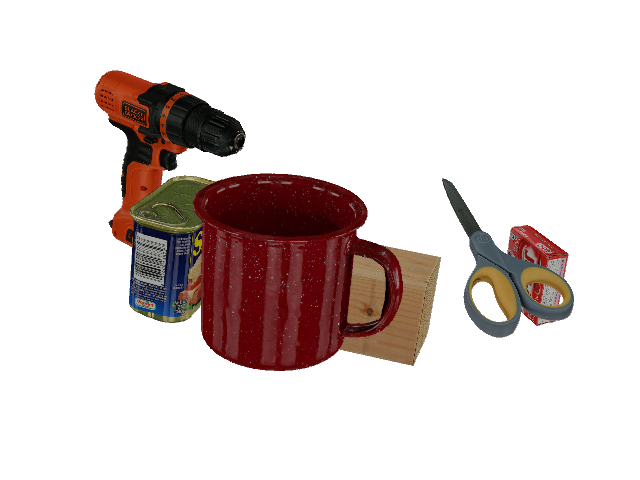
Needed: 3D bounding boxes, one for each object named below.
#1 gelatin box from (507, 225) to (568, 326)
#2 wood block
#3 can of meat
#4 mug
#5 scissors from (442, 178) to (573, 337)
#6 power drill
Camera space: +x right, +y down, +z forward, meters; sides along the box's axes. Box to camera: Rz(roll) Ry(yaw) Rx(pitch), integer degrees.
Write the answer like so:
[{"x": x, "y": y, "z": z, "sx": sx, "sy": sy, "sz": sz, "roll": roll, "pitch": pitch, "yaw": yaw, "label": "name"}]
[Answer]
[{"x": 0.236, "y": 0.038, "z": 1.184, "sx": 0.030, "sy": 0.089, "sz": 0.073, "roll": -9, "pitch": 30, "yaw": -22, "label": "gelatin box"}, {"x": 0.009, "y": 0.051, "z": 1.093, "sx": 0.206, "sy": 0.091, "sz": 0.090, "roll": 12, "pitch": 22, "yaw": 12, "label": "wood block"}, {"x": -0.111, "y": 0.006, "z": 0.845, "sx": 0.057, "sy": 0.084, "sz": 0.102, "roll": 15, "pitch": 25, "yaw": 13, "label": "can of meat"}, {"x": -0.012, "y": 0.020, "z": 0.578, "sx": 0.117, "sy": 0.081, "sz": 0.093, "roll": 11, "pitch": 25, "yaw": 14, "label": "mug"}, {"x": 0.156, "y": 0.008, "z": 0.900, "sx": 0.096, "sy": 0.016, "sz": 0.201, "roll": 2, "pitch": 39, "yaw": 1, "label": "scissors"}, {"x": -0.156, "y": -0.070, "z": 1.105, "sx": 0.185, "sy": 0.188, "sz": 0.057, "roll": 25, "pitch": 35, "yaw": 29, "label": "power drill"}]
